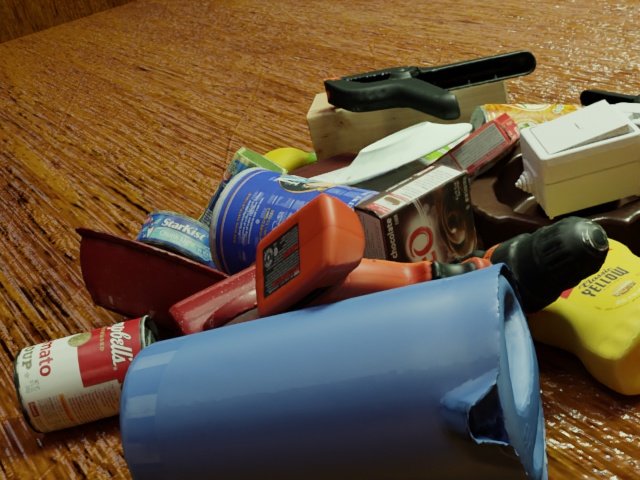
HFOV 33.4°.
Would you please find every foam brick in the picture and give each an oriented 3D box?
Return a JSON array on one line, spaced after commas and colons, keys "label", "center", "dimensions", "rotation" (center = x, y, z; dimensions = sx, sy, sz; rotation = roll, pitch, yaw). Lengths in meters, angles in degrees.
[{"label": "foam brick", "center": [0.013, -0.051, 1.077], "dimensions": [0.078, 0.051, 0.053], "rotation": [-21, 21, -20]}]

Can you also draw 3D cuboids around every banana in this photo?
[{"label": "banana", "center": [-0.047, -0.065, 1.165], "dimensions": [0.070, 0.037, 0.197], "rotation": [-8, 23, 17]}]

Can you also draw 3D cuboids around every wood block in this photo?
[{"label": "wood block", "center": [0.100, -0.123, 1.143], "dimensions": [0.206, 0.090, 0.090], "rotation": [-10, 23, 12]}]

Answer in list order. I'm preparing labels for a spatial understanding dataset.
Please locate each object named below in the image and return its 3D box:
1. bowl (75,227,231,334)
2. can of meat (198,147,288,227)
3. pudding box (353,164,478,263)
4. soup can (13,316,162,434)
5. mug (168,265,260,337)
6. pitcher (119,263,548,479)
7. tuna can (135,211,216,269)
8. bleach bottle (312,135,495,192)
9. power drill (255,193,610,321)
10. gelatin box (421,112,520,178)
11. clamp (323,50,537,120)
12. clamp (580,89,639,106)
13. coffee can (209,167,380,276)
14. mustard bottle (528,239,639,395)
[{"label": "bowl", "center": [-0.134, 0.042, 0.880], "dimensions": [0.162, 0.161, 0.055], "rotation": [10, 77, 45]}, {"label": "can of meat", "center": [-0.074, -0.039, 1.020], "dimensions": [0.057, 0.084, 0.102], "rotation": [29, 9, -4]}, {"label": "pudding box", "center": [0.077, 0.010, 0.816], "dimensions": [0.089, 0.113, 0.039], "rotation": [-29, 30, -30]}, {"label": "soup can", "center": [-0.171, 0.102, 0.808], "dimensions": [0.102, 0.068, 0.068], "rotation": [-15, 22, 3]}, {"label": "mug", "center": [-0.059, 0.065, 0.781], "dimensions": [0.081, 0.093, 0.117], "rotation": [-26, -14, -15]}, {"label": "pitcher", "center": [0.012, 0.097, 0.649], "dimensions": [0.243, 0.149, 0.145], "rotation": [-10, 51, 18]}, {"label": "tuna can", "center": [-0.125, 0.011, 0.969], "dimensions": [0.086, 0.086, 0.033], "rotation": [4, 59, 37]}, {"label": "bleach bottle", "center": [0.093, -0.054, 1.024], "dimensions": [0.250, 0.068, 0.103], "rotation": [-20, 25, -20]}, {"label": "power drill", "center": [0.066, 0.021, 0.692], "dimensions": [0.187, 0.057, 0.185], "rotation": [12, -29, -28]}, {"label": "gelatin box", "center": [0.132, -0.073, 0.937], "dimensions": [0.089, 0.030, 0.073], "rotation": [-36, -2, 20]}, {"label": "clamp", "center": [0.086, -0.146, 1.038], "dimensions": [0.210, 0.036, 0.164], "rotation": [0, 22, 32]}, {"label": "clamp", "center": [0.321, -0.125, 1.080], "dimensions": [0.172, 0.039, 0.120], "rotation": [5, 32, 39]}, {"label": "coffee can", "center": [-0.006, 0.001, 0.877], "dimensions": [0.141, 0.103, 0.102], "rotation": [13, 34, 35]}, {"label": "mustard bottle", "center": [0.187, 0.038, 0.752], "dimensions": [0.096, 0.058, 0.192], "rotation": [-33, 26, -12]}]
